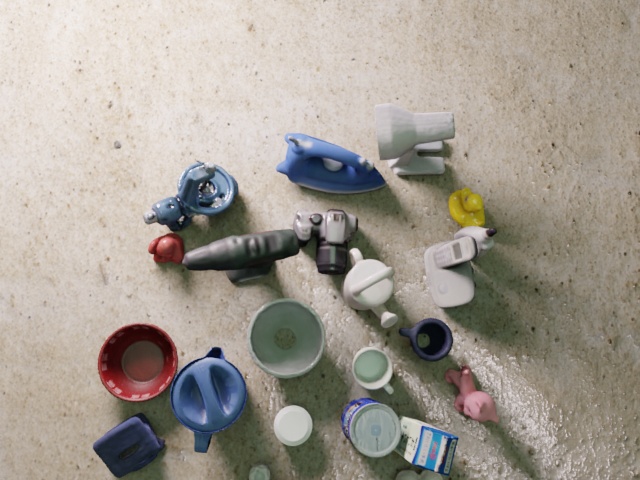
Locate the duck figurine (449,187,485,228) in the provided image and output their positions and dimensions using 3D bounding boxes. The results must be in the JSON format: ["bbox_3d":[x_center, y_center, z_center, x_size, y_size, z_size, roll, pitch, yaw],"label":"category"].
[{"bbox_3d":[0.350,-0.076,1.324,0.077,0.086,0.104,-29,84,-10],"label":"duck figurine"}]

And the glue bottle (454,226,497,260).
[{"bbox_3d":[0.353,-0.003,1.266,0.037,0.173,0.078,-34,84,-11],"label":"glue bottle"}]

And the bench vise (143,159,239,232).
[{"bbox_3d":[-0.264,-0.086,1.191,0.121,0.219,0.207,43,78,3],"label":"bench vise"}]

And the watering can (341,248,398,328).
[{"bbox_3d":[0.111,0.098,1.211,0.173,0.194,0.101,43,78,3],"label":"watering can"}]

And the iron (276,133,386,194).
[{"bbox_3d":[0.037,-0.176,1.280,0.258,0.141,0.119,14,78,-3],"label":"iron"}]

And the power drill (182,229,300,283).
[{"bbox_3d":[-0.158,0.036,1.186,0.230,0.208,0.075,-14,81,-8],"label":"power drill"}]

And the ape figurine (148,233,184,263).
[{"bbox_3d":[-0.328,0.018,1.230,0.078,0.092,0.076,38,78,2],"label":"ape figurine"}]

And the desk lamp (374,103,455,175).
[{"bbox_3d":[0.203,-0.225,1.270,0.203,0.213,0.118,-2,80,-6],"label":"desk lamp"}]

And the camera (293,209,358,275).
[{"bbox_3d":[0.012,0.005,1.265,0.143,0.100,0.137,3,79,-5],"label":"camera"}]

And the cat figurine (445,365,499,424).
[{"bbox_3d":[0.330,0.335,1.230,0.067,0.117,0.128,-19,82,-9],"label":"cat figurine"}]

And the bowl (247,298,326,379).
[{"bbox_3d":[-0.074,0.211,1.231,0.167,0.074,0.167,1,80,-6],"label":"bowl"}]

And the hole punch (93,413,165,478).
[{"bbox_3d":[-0.382,0.415,1.152,0.109,0.091,0.101,-33,84,-11],"label":"hole punch"}]

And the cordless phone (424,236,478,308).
[{"bbox_3d":[0.298,0.068,1.241,0.094,0.185,0.147,-12,81,-8],"label":"cordless phone"}]

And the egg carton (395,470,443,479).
[{"bbox_3d":[0.207,0.560,1.200,0.107,0.069,0.150,-1,80,-6],"label":"egg carton"}]

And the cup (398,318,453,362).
[{"bbox_3d":[0.221,0.216,1.252,0.118,0.095,0.092,14,78,-3],"label":"cup"}]
